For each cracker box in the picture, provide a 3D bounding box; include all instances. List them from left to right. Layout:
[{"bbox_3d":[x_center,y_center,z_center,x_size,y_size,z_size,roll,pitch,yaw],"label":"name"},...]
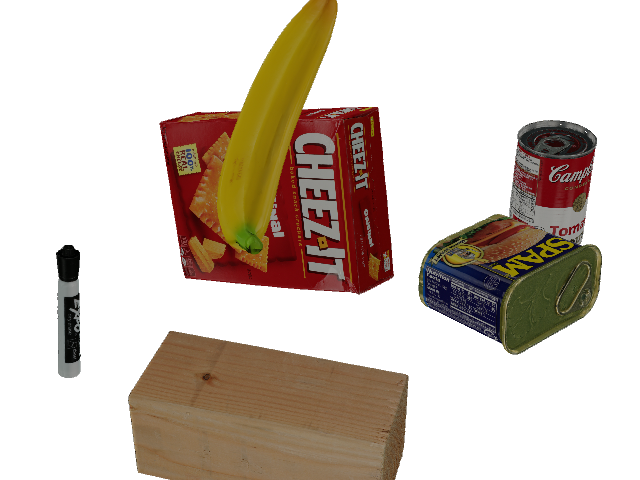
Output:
[{"bbox_3d":[-0.044,-0.040,1.016,0.214,0.164,0.072,4,17,34],"label":"cracker box"}]

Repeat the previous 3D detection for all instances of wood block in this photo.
[{"bbox_3d":[-0.039,0.149,0.867,0.206,0.090,0.090,9,36,14],"label":"wood block"}]

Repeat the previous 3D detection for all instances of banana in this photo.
[{"bbox_3d":[-0.030,-0.069,0.692,0.037,0.197,0.070,30,-29,-32],"label":"banana"}]

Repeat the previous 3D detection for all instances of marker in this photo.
[{"bbox_3d":[-0.209,0.059,0.884,0.020,0.121,0.020,5,27,-3],"label":"marker"}]

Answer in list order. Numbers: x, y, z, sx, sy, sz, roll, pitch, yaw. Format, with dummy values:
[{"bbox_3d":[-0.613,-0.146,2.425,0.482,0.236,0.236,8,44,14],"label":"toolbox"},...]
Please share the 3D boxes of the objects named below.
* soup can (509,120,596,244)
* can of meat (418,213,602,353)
[{"bbox_3d":[0.205,-0.047,0.951,0.068,0.102,0.068,-1,32,0],"label":"soup can"},{"bbox_3d":[0.131,0.026,0.748,0.101,0.057,0.084,-22,32,-34],"label":"can of meat"}]
